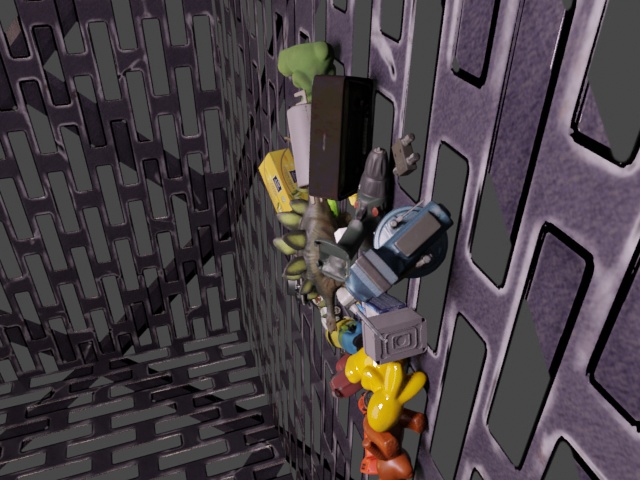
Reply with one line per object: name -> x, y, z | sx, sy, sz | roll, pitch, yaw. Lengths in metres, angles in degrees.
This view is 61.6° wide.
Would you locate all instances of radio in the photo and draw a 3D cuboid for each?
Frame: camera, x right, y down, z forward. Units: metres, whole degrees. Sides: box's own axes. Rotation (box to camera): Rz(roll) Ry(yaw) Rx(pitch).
radio -> 0.042, -0.199, 1.038 | 0.073, 0.131, 0.229 | 14, 111, 29

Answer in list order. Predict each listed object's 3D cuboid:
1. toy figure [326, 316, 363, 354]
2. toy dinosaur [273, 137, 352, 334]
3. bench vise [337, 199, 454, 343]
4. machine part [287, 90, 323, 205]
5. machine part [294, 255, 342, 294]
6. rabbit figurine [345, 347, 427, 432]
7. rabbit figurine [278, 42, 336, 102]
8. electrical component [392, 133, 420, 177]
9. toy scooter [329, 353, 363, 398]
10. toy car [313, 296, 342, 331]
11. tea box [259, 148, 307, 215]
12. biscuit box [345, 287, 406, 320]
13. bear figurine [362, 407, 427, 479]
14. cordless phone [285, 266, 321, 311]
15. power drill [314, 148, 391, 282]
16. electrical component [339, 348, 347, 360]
toy figure -> 0.074, 0.237, 1.331 | 0.180, 0.089, 0.082 | -166, 73, -75
toy dinosaur -> -0.003, -0.004, 1.242 | 0.105, 0.198, 0.470 | -158, 62, -66
bench vise -> 0.126, 0.031, 0.891 | 0.129, 0.223, 0.240 | 36, -175, 9
machine part -> -0.021, -0.197, 1.136 | 0.079, 0.079, 0.243 | 162, 101, -74
machine part -> -0.004, 0.065, 1.406 | 0.179, 0.056, 0.179 | 48, -178, -2
rabbit figurine -> 0.139, 0.294, 1.079 | 0.162, 0.122, 0.173 | -41, 29, 41
rabbit figurine -> -0.002, -0.345, 1.196 | 0.159, 0.121, 0.170 | 13, 110, 54
electrical component -> 0.148, -0.148, 0.948 | 0.094, 0.021, 0.063 | 139, 120, -73
toy scooter -> 0.071, 0.331, 1.307 | 0.075, 0.135, 0.184 | 55, 162, -1
toy car -> 0.015, 0.184, 1.561 | 0.073, 0.056, 0.202 | 96, 158, -44
tea box -> -0.095, -0.148, 1.450 | 0.169, 0.068, 0.098 | 67, 152, 11
biscuit box -> 0.119, 0.145, 1.164 | 0.203, 0.063, 0.059 | -151, 51, -70
bear figurine -> 0.159, 0.445, 1.124 | 0.132, 0.120, 0.195 | 10, 119, 57
cordless phone -> -0.029, 0.147, 1.689 | 0.184, 0.089, 0.146 | 31, 128, 54
power drill -> 0.068, -0.036, 1.020 | 0.231, 0.086, 0.207 | 87, -153, -48
electrical component -> 0.078, 0.302, 1.450 | 0.078, 0.045, 0.102 | -76, -4, -47
